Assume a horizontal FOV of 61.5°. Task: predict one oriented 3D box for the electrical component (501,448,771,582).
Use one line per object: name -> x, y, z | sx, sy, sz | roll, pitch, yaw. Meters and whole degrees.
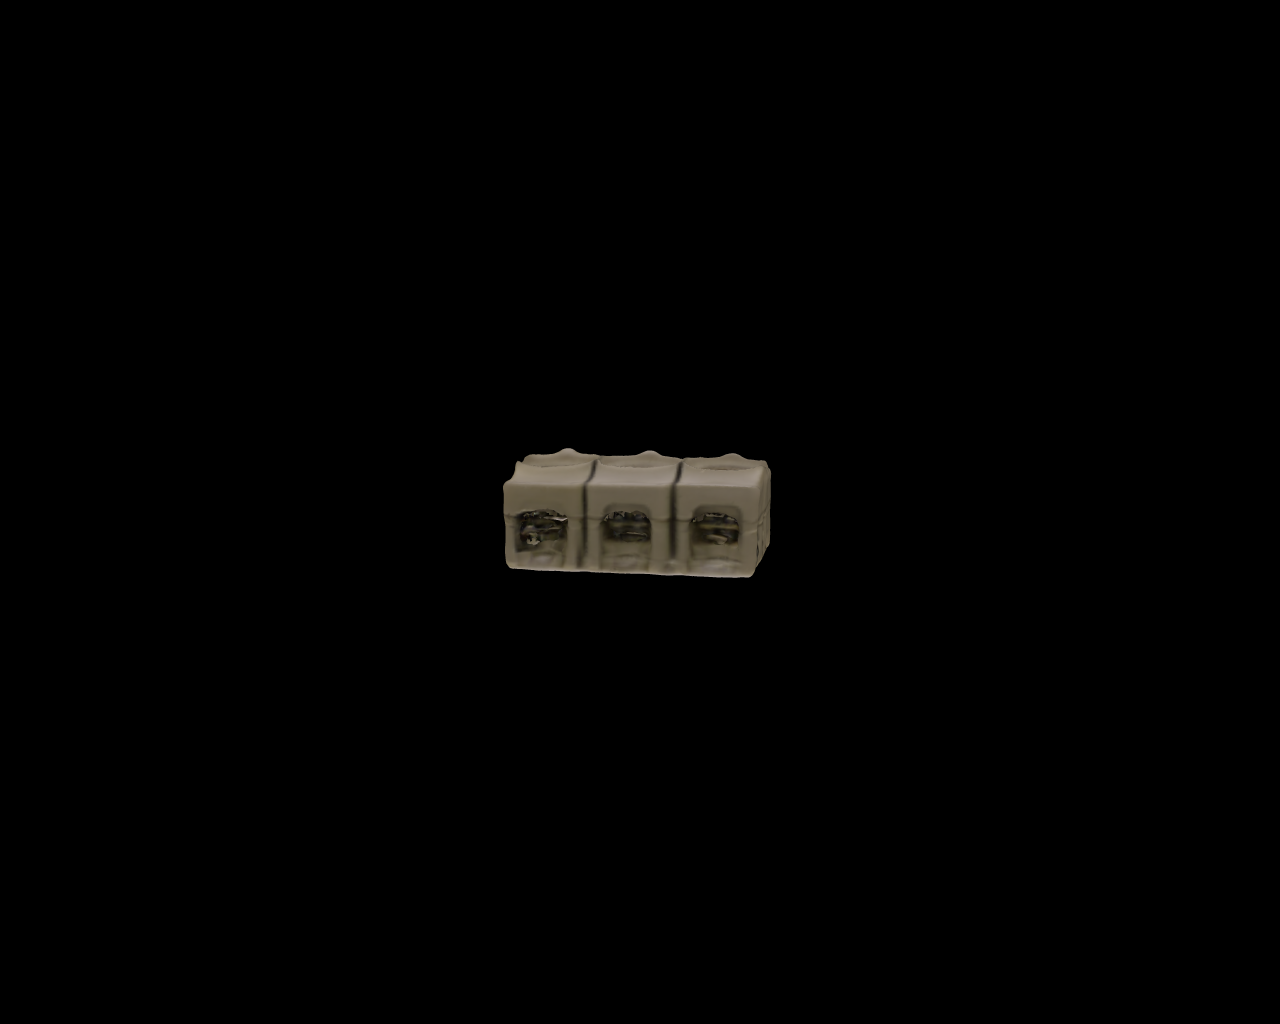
electrical component -> 0.001, -0.003, 0.650 | 0.150, 0.061, 0.089 | 2, 12, 12
